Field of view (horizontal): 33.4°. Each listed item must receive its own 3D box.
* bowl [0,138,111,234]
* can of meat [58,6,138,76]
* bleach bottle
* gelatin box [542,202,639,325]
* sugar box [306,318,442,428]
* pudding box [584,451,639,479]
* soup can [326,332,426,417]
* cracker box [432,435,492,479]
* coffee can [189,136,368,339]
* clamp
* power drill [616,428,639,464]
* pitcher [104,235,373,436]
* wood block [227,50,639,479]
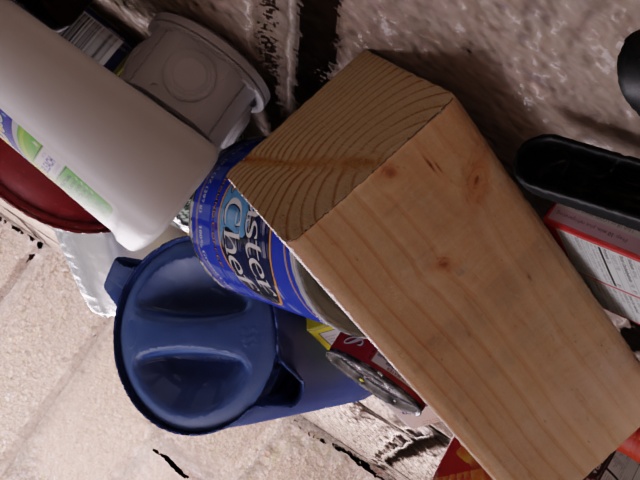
[{"bbox_3d":[-0.184,-0.085,0.784,0.162,0.162,0.055,37,124,-14],"label":"bowl"},{"bbox_3d":[-0.164,-0.122,0.705,0.084,0.057,0.102,38,167,-6],"label":"can of meat"},{"bbox_3d":[-0.174,-0.096,0.563,0.250,0.068,0.103,38,165,-10],"label":"bleach bottle"},{"bbox_3d":[0.149,0.014,0.465,0.089,0.030,0.073,26,164,40],"label":"gelatin box"},{"bbox_3d":[0.044,0.060,0.768,0.048,0.093,0.176,-17,142,18],"label":"sugar box"},{"bbox_3d":[0.208,0.170,0.766,0.039,0.090,0.113,21,161,40],"label":"pudding box"},{"bbox_3d":[0.059,0.047,0.653,0.068,0.102,0.068,33,168,8],"label":"soup can"},{"bbox_3d":[0.112,0.188,0.789,0.072,0.213,0.164,30,167,14],"label":"cracker box"},{"bbox_3d":[-0.002,-0.007,0.608,0.102,0.102,0.141,41,167,-27],"label":"coffee can"},{"bbox_3d":[0.151,-0.009,0.358,0.171,0.039,0.120,27,171,9],"label":"clamp"},{"bbox_3d":[0.228,0.128,0.627,0.188,0.057,0.184,28,166,29],"label":"power drill"},{"bbox_3d":[-0.040,0.068,0.810,0.242,0.145,0.149,12,-121,-62],"label":"pitcher"},{"bbox_3d":[0.062,0.025,0.501,0.206,0.090,0.091,49,179,-30],"label":"wood block"}]
